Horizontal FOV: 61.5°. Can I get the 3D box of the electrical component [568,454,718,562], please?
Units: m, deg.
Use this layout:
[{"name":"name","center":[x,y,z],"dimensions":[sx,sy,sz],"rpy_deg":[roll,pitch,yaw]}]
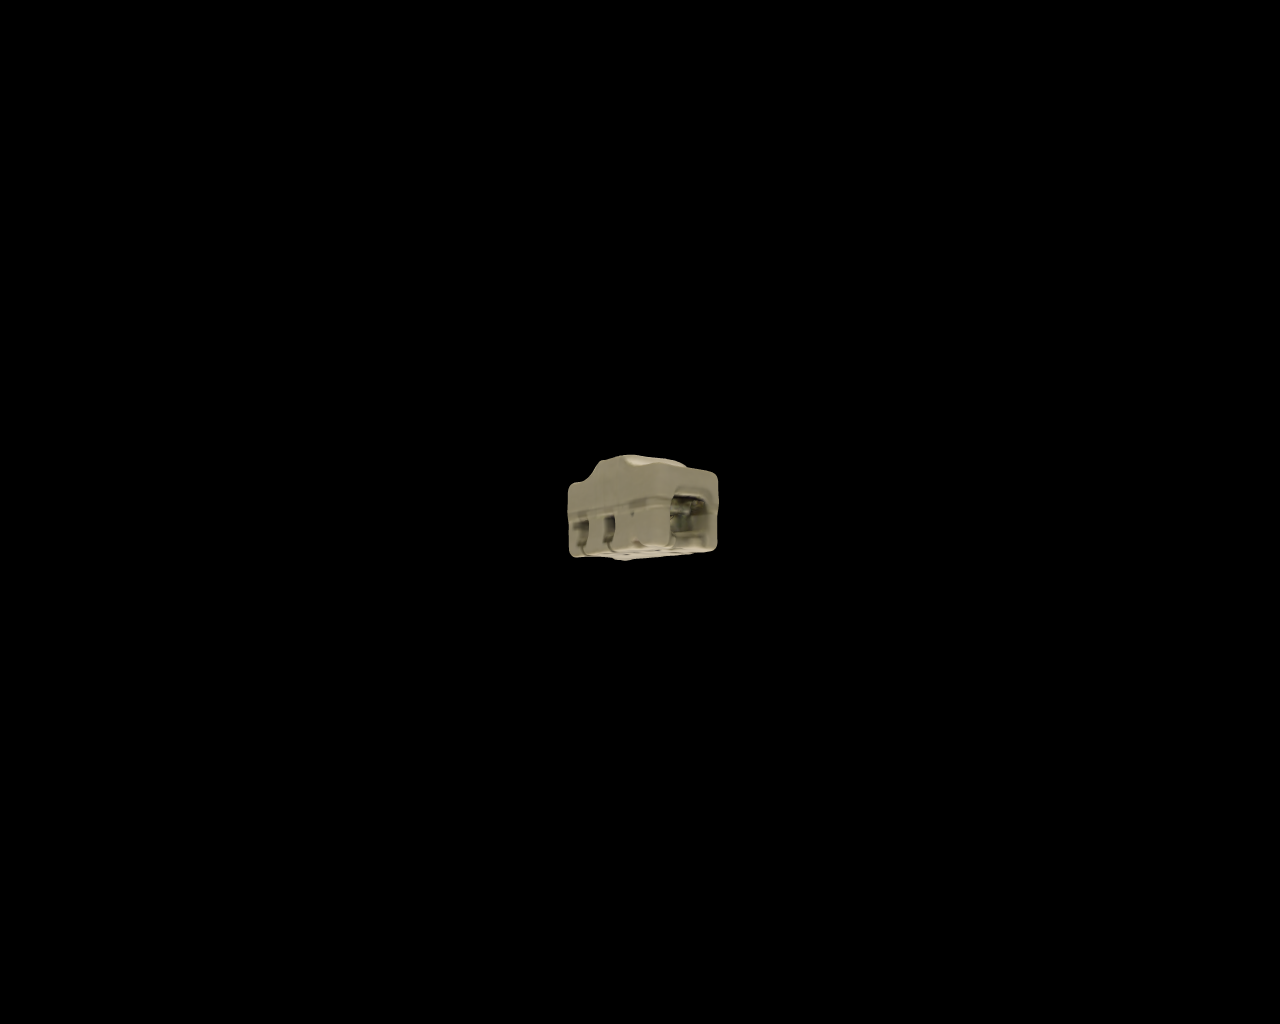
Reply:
[{"name":"electrical component","center":[0.001,-0.003,0.650],"dimensions":[0.050,0.055,0.089],"rpy_deg":[7,-11,-39]}]
